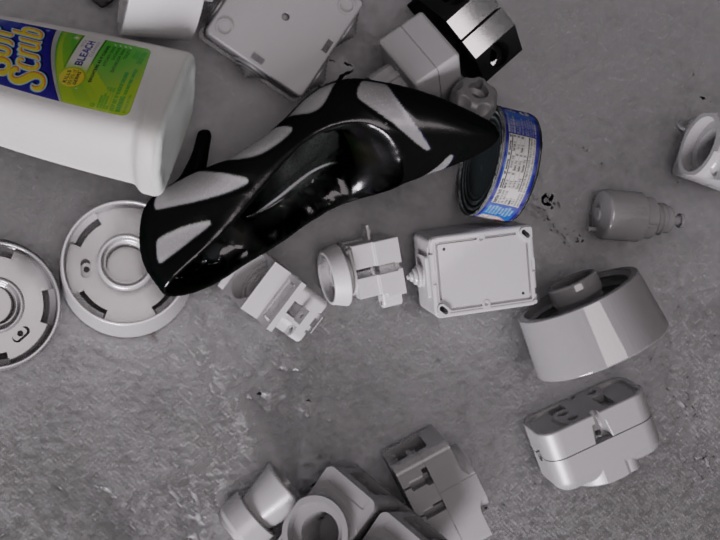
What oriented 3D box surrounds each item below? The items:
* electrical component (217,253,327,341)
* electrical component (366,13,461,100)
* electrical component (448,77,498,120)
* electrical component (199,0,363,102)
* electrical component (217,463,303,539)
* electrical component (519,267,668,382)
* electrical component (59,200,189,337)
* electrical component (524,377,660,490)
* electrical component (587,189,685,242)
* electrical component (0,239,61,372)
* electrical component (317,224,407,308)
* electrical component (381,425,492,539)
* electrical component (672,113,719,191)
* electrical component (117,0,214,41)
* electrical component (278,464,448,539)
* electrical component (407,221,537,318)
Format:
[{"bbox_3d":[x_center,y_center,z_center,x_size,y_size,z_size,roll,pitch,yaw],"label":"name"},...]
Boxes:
[{"bbox_3d":[-0.063,0.018,0.796,0.064,0.081,0.042,38,90,-37],"label":"electrical component"},{"bbox_3d":[0.030,-0.136,0.787,0.077,0.065,0.047,-35,70,-5],"label":"electrical component"},{"bbox_3d":[0.077,-0.112,0.792,0.035,0.061,0.035,8,56,-12],"label":"electrical component"},{"bbox_3d":[-0.056,-0.182,0.778,0.100,0.048,0.099,33,91,-14],"label":"electrical component"},{"bbox_3d":[-0.076,0.184,0.829,0.055,0.045,0.045,-41,104,-3],"label":"electrical component"},{"bbox_3d":[0.175,0.034,0.830,0.108,0.108,0.060,-26,96,-7],"label":"electrical component"},{"bbox_3d":[-0.170,-0.002,0.785,0.099,0.064,0.099,1,84,-11],"label":"electrical component"},{"bbox_3d":[0.189,0.135,0.872,0.095,0.054,0.059,-23,102,-8],"label":"electrical component"},{"bbox_3d":[0.222,-0.042,0.860,0.078,0.040,0.040,4,97,-13],"label":"electrical component"},{"bbox_3d":[-0.264,0.026,0.770,0.099,0.064,0.099,1,88,-22],"label":"electrical component"},{"bbox_3d":[0.000,0.000,0.818,0.055,0.048,0.066,-13,101,-18],"label":"electrical component"},{"bbox_3d":[0.064,0.175,0.854,0.056,0.050,0.089,-27,103,-6],"label":"electrical component"},{"bbox_3d":[0.289,-0.090,0.841,0.056,0.089,0.050,17,94,-14],"label":"electrical component"},{"bbox_3d":[-0.127,-0.208,0.732,0.060,0.108,0.108,7,97,-18],"label":"electrical component"},{"bbox_3d":[-0.028,0.252,0.807,0.105,0.060,0.186,36,95,26],"label":"electrical component"},{"bbox_3d":[0.080,-0.002,0.826,0.096,0.061,0.061,-8,99,-10],"label":"electrical component"}]
